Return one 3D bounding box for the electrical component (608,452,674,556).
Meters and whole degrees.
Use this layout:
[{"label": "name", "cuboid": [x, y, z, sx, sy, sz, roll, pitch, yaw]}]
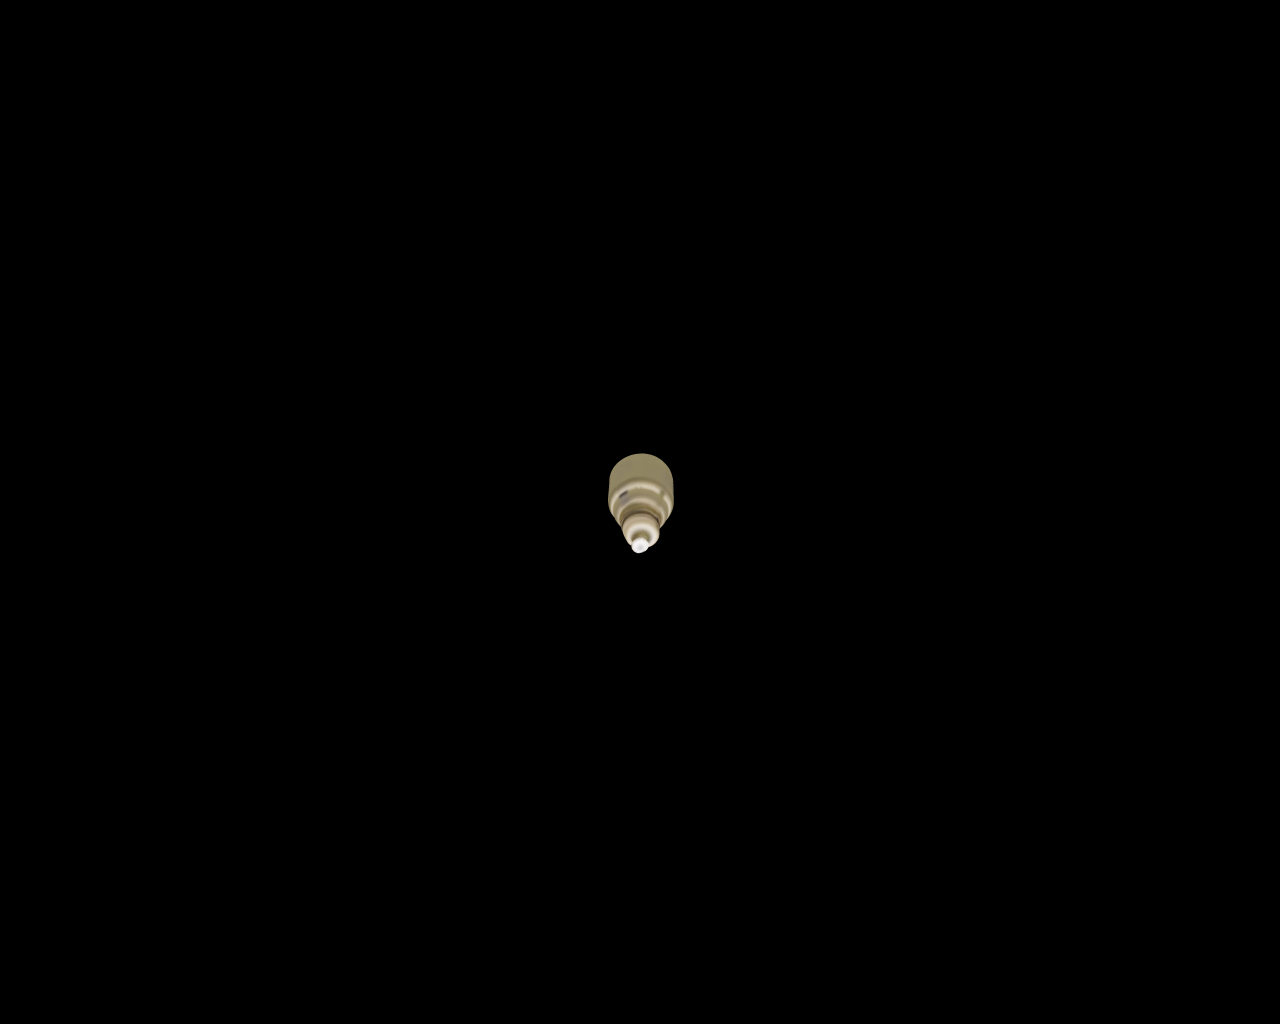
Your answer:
[{"label": "electrical component", "cuboid": [0.001, -0.003, 0.650, 0.040, 0.040, 0.078, 0, 37, 0]}]
